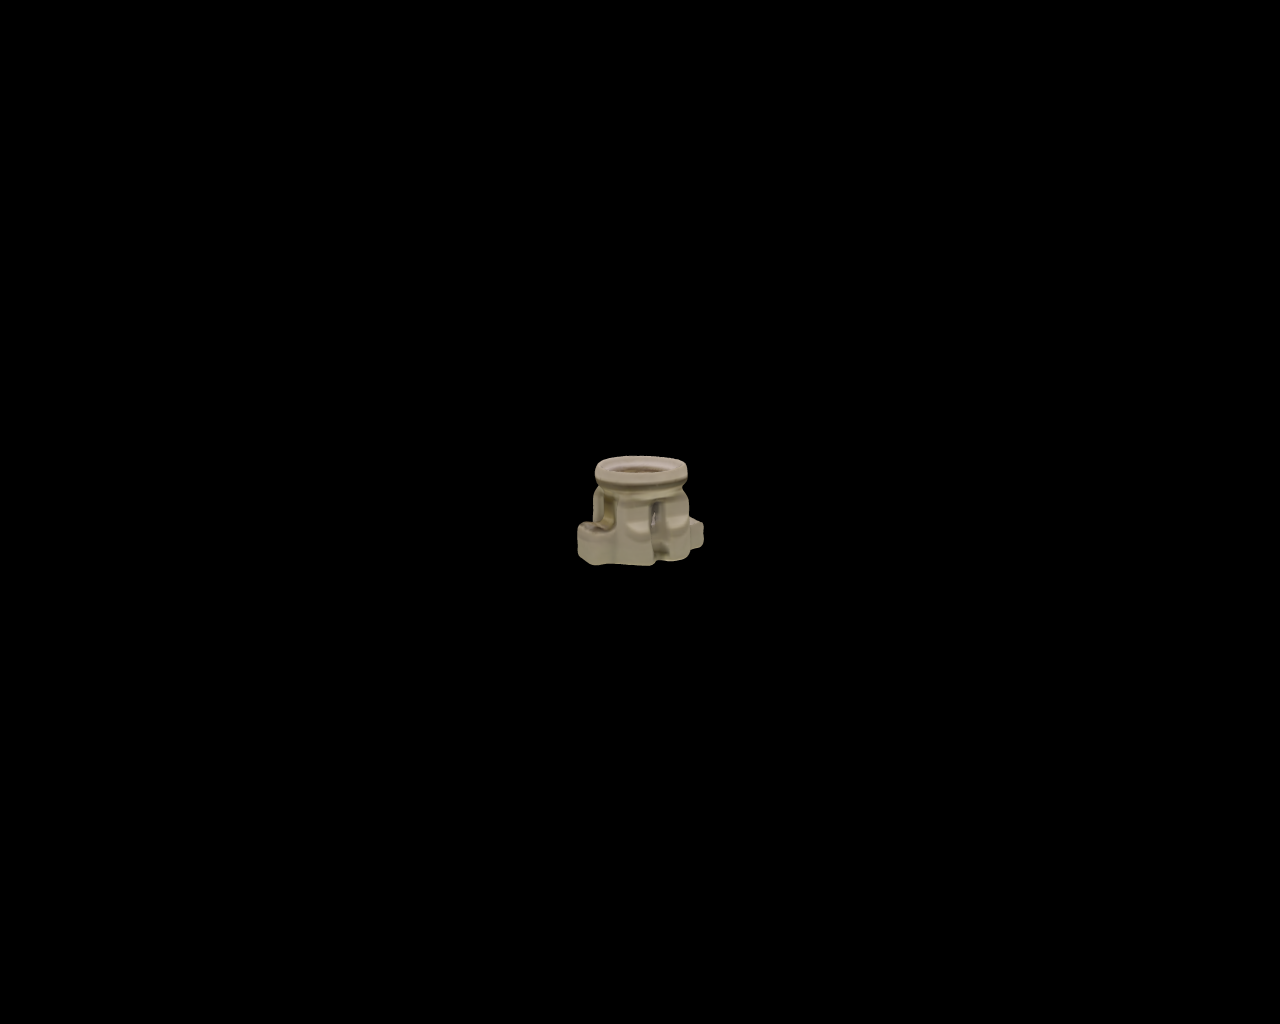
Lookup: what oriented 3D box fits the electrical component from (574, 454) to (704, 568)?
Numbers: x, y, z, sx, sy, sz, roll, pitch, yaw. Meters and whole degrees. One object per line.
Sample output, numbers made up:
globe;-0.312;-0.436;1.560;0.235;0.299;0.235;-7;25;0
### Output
electrical component;0.001;-0.003;0.650;0.078;0.057;0.058;-7;16;-26
